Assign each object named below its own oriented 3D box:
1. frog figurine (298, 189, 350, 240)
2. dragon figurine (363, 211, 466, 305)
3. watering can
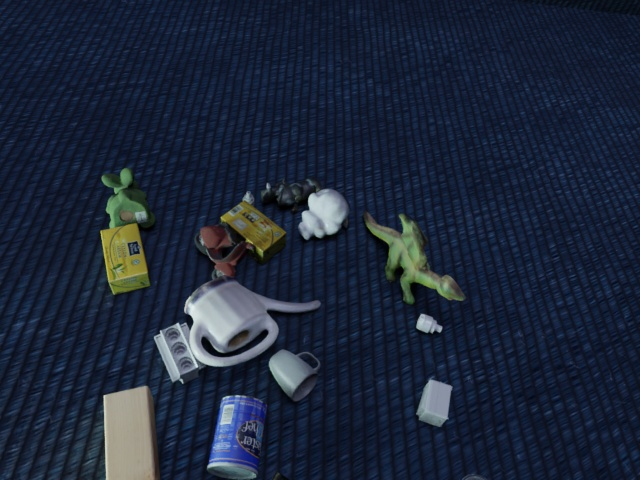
[{"bbox_3d":[0.005,-0.075,1.482,0.161,0.120,0.138,-19,76,-35],"label":"frog figurine"},{"bbox_3d":[0.234,0.015,1.371,0.123,0.237,0.417,-26,61,-19],"label":"dragon figurine"},{"bbox_3d":[-0.180,0.176,1.272,0.352,0.101,0.227,-26,58,-40],"label":"watering can"}]
